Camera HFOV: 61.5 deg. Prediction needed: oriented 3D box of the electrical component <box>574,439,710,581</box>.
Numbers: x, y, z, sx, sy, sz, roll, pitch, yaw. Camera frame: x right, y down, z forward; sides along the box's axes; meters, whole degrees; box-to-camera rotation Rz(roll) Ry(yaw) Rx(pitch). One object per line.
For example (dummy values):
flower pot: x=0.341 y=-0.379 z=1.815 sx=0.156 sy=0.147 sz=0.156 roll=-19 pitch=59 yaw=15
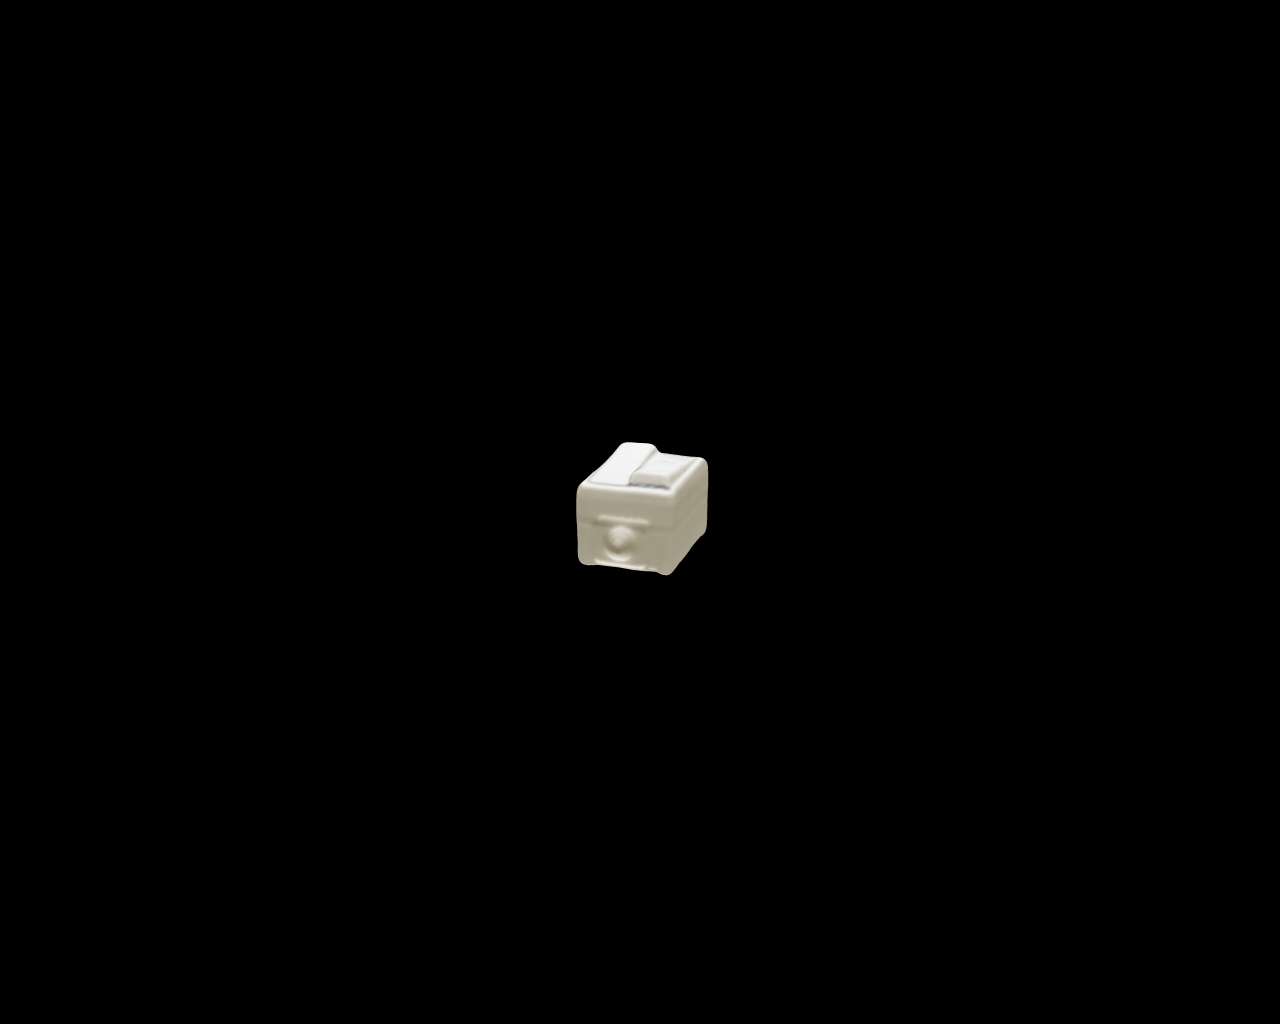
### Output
electrical component: x=0.001 y=-0.003 z=0.650 sx=0.062 sy=0.061 sz=0.096 roll=7 pitch=22 yaw=18
